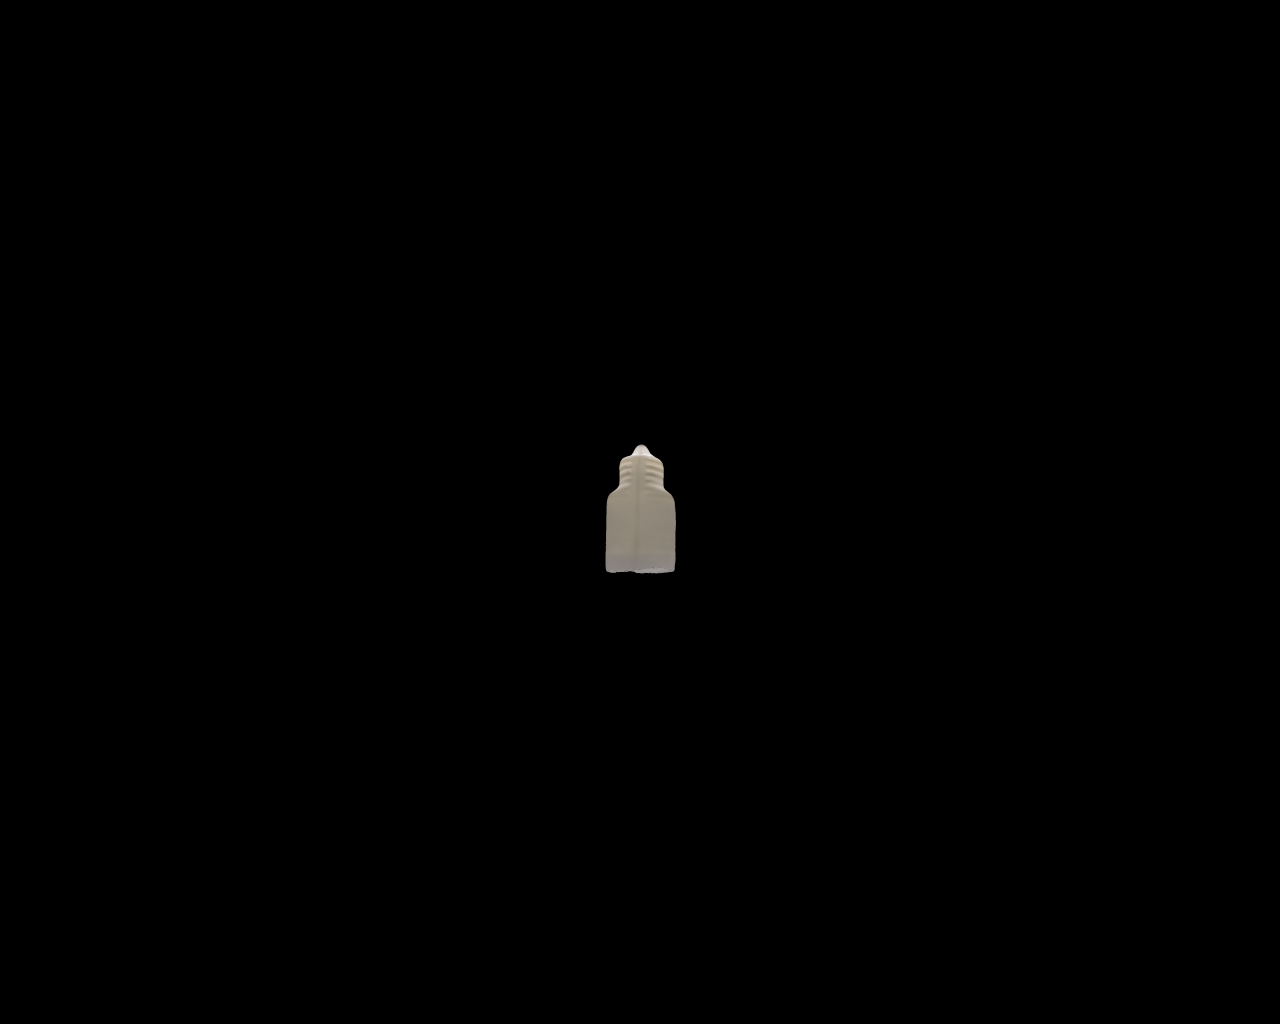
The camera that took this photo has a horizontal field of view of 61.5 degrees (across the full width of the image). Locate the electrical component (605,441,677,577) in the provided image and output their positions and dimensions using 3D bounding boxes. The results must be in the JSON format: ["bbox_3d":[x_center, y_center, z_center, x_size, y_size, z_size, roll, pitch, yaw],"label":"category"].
[{"bbox_3d":[0.001,-0.003,0.650,0.043,0.081,0.043,0,-7,0],"label":"electrical component"}]
